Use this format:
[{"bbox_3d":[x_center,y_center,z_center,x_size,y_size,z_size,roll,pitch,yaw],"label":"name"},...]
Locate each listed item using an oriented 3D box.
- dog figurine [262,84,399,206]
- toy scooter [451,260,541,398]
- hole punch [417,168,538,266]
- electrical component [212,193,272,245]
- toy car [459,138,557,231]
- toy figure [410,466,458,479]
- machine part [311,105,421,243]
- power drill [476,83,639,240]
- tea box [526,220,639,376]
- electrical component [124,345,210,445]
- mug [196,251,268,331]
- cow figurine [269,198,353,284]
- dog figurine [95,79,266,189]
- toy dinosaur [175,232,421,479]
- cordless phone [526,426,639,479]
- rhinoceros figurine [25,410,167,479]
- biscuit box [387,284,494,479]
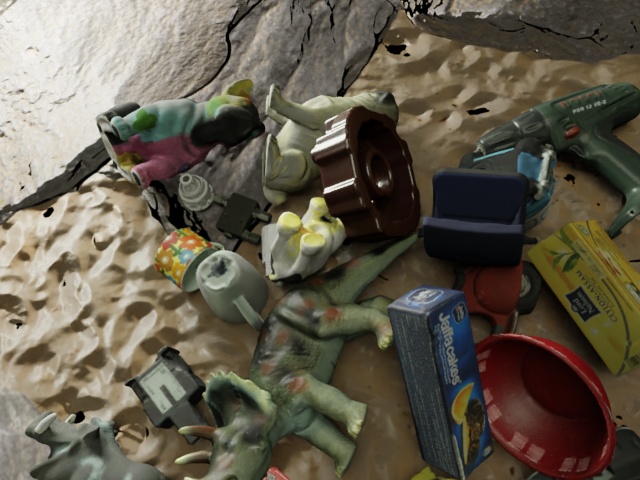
[{"bbox_3d":[0.016,-0.130,0.759,0.191,0.121,0.172,5,103,-10],"label":"dog figurine"},{"bbox_3d":[0.188,0.094,0.658,0.135,0.075,0.184,15,76,10],"label":"toy scooter"},{"bbox_3d":[0.175,-0.009,0.610,0.142,0.115,0.092,3,45,18],"label":"hole punch"},{"bbox_3d":[-0.118,-0.032,0.767,0.094,0.021,0.063,23,74,13],"label":"electrical component"},{"bbox_3d":[0.239,-0.057,0.690,0.103,0.162,0.109,34,60,-28],"label":"toy car"},{"bbox_3d":[0.089,0.318,0.572,0.180,0.089,0.082,-20,101,-6],"label":"toy figure"},{"bbox_3d":[0.063,-0.079,0.674,0.056,0.179,0.179,-16,64,36],"label":"machine part"},{"bbox_3d":[0.356,-0.104,0.719,0.232,0.085,0.207,-27,61,-7],"label":"power drill"},{"bbox_3d":[0.335,0.062,0.633,0.068,0.098,0.170,-46,61,35],"label":"tea box"},{"bbox_3d":[-0.178,0.198,0.671,0.119,0.047,0.075,41,79,18],"label":"electrical component"},{"bbox_3d":[-0.112,0.066,0.683,0.081,0.107,0.110,-31,67,-4],"label":"mug"},{"bbox_3d":[0.001,-0.001,0.701,0.068,0.098,0.167,37,36,17],"label":"cow figurine"},{"bbox_3d":[-0.191,-0.163,0.781,0.219,0.108,0.192,-26,28,-25],"label":"dog figurine"},{"bbox_3d":[-0.014,0.128,0.639,0.192,0.131,0.405,20,59,10],"label":"toy dinosaur"},{"bbox_3d":[0.276,0.233,0.602,0.147,0.088,0.184,-26,57,-3],"label":"cordless phone"},{"bbox_3d":[-0.273,0.273,0.639,0.190,0.073,0.112,23,75,14],"label":"rhinoceros figurine"},{"bbox_3d":[0.133,0.152,0.585,0.059,0.063,0.202,-24,107,-32],"label":"biscuit box"}]
